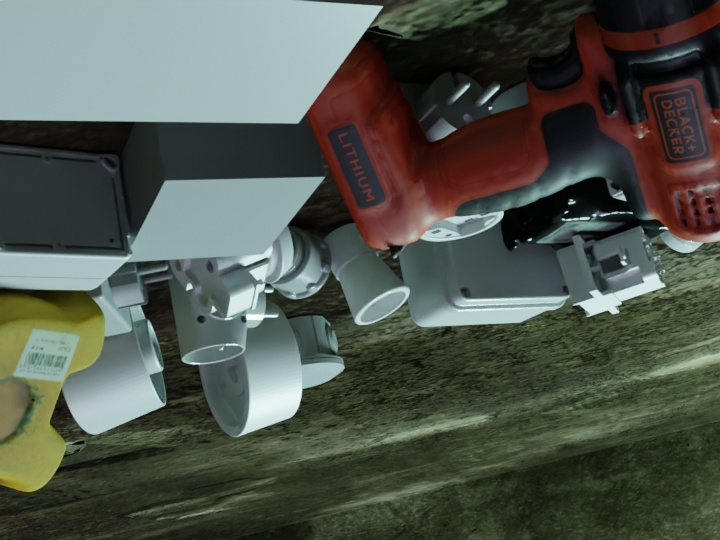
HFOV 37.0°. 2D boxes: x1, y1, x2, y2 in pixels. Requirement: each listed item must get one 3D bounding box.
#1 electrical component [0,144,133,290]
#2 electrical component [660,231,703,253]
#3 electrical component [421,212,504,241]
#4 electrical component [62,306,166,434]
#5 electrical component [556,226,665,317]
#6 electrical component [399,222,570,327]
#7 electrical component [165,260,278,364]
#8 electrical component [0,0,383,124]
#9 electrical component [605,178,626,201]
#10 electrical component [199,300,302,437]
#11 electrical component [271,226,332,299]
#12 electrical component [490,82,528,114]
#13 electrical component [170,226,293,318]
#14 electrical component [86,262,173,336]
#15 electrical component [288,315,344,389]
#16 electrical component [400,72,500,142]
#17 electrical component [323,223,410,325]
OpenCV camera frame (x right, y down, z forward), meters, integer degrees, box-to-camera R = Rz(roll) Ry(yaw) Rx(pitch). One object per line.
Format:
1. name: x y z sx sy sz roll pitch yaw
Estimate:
1. electrical component: -0.179 -0.025 0.568 0.096 0.061 0.061 2 157 -37
2. electrical component: 0.265 -0.041 0.852 0.040 0.040 0.046 -4 154 -24
3. electrical component: 0.057 -0.050 0.673 0.055 0.047 0.055 -11 162 -4
4. electrical component: -0.179 0.064 0.781 0.064 0.099 0.099 -17 162 -5
5. electrical component: 0.179 0.000 0.760 0.064 0.042 0.081 -20 161 19
6. electrical component: 0.092 -0.004 0.788 0.113 0.078 0.057 -1 161 -33
7. electrical component: -0.091 0.022 0.743 0.079 0.077 0.044 2 157 -37
8. electrical component: -0.082 -0.103 0.396 0.150 0.061 0.089 -3 160 -26
9. electrical component: 0.186 -0.079 0.646 0.096 0.061 0.061 -27 157 38
10. electrical component: -0.084 0.075 0.871 0.060 0.108 0.108 -10 163 -28
11. electrical component: -0.052 -0.010 0.730 0.048 0.048 0.062 -19 154 21
12. electrical component: 0.108 -0.078 0.621 0.055 0.047 0.055 -11 162 -4
13. electrical component: -0.079 -0.013 0.663 0.057 0.078 0.058 -24 148 -33
14. electrical component: -0.161 0.008 0.704 0.076 0.047 0.083 -12 162 -2
15. electrical component: -0.057 0.077 0.975 0.080 0.051 0.080 -11 162 -4
16. electrical component: 0.045 -0.080 0.576 0.066 0.047 0.077 -2 158 -30
17. electrical component: 0.000 0.000 0.756 0.044 0.065 0.044 -27 158 -12
